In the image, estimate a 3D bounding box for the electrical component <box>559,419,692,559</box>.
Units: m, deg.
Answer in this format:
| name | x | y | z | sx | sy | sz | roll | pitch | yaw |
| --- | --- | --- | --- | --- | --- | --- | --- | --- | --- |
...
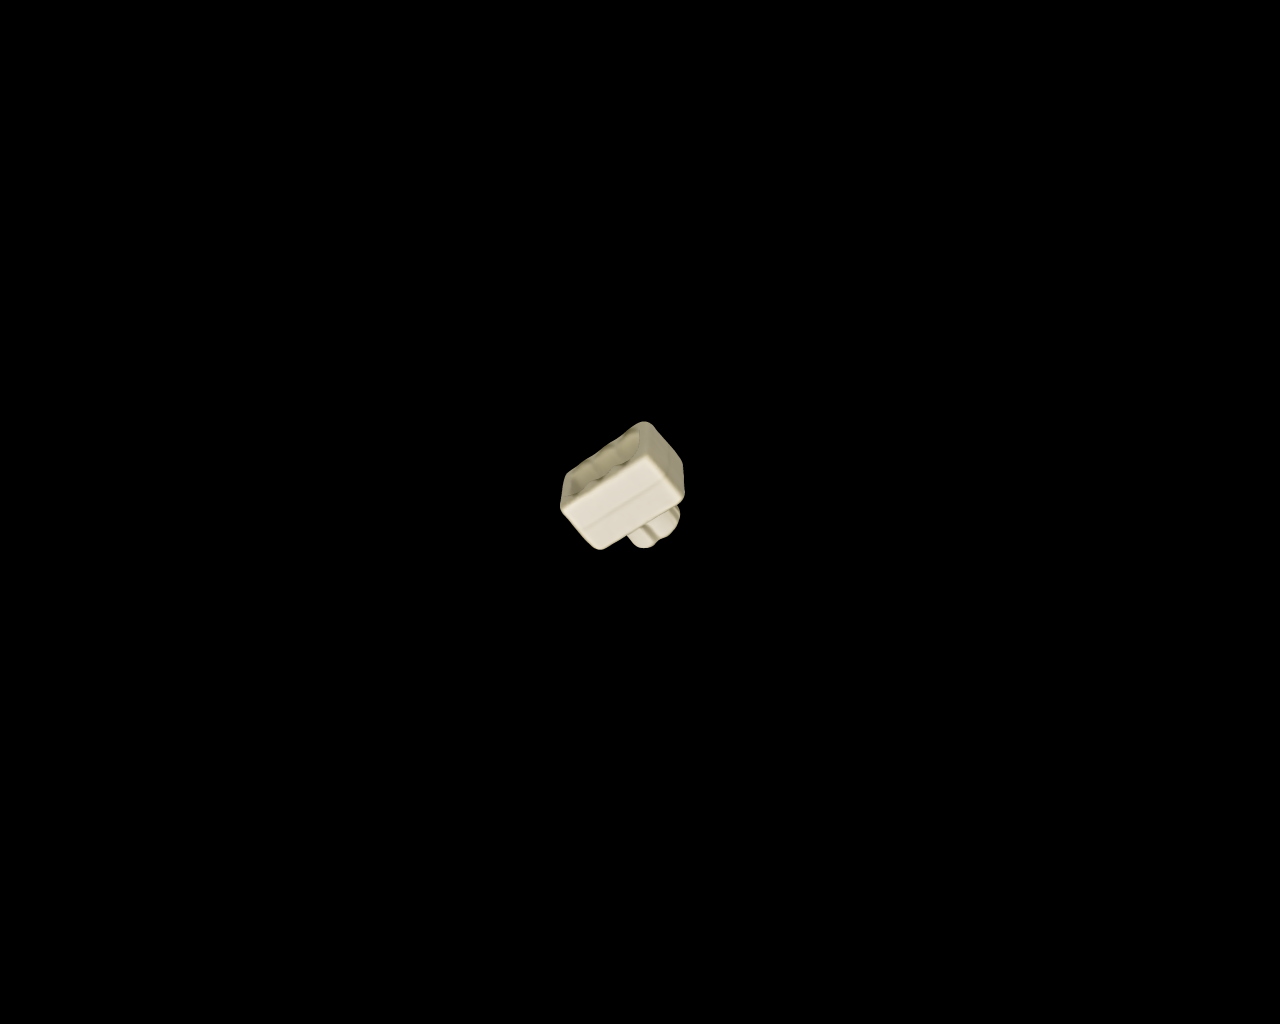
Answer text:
| name | x | y | z | sx | sy | sz | roll | pitch | yaw |
| --- | --- | --- | --- | --- | --- | --- | --- | --- | --- |
| electrical component | 0.001 | -0.003 | 0.650 | 0.065 | 0.076 | 0.047 | -32 | 26 | 18 |
